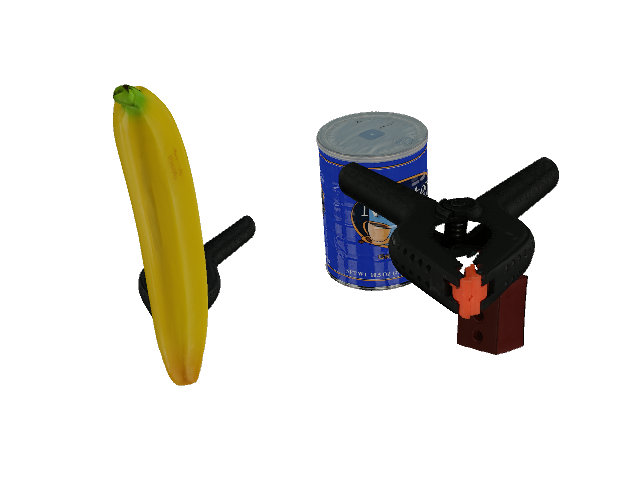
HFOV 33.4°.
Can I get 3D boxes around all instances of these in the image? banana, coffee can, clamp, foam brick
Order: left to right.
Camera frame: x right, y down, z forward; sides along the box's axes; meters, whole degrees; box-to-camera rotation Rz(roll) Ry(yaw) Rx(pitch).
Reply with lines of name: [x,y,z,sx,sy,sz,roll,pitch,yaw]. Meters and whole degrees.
banana: [-0.094,-0.010,0.621,0.037,0.198,0.069,-1,32,13]
clamp: [-0.144,0.022,1.059,0.120,0.039,0.171,7,38,13]
coffee can: [0.052,-0.038,1.013,0.103,0.140,0.103,-3,29,2]
clamp: [0.084,-0.011,0.732,0.164,0.036,0.210,1,26,10]
foam brick: [0.178,0.073,1.106,0.053,0.078,0.051,13,18,42]
